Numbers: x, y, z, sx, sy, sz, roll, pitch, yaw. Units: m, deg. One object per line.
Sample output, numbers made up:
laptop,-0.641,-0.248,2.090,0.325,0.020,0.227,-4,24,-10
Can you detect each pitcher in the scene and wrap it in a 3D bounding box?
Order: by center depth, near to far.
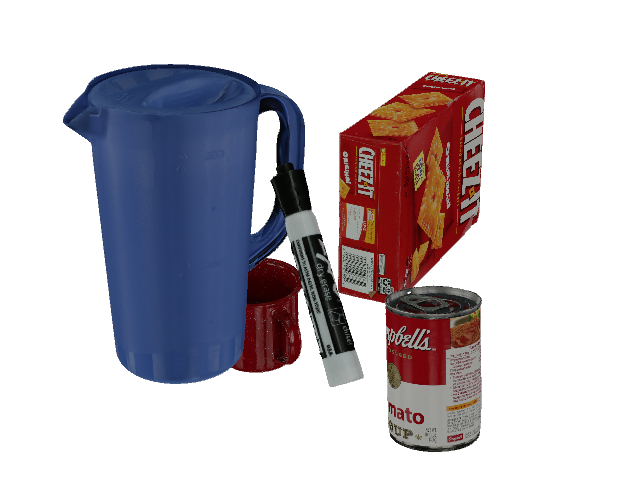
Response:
pitcher,-0.105,-0.014,0.858,0.149,0.243,0.144,11,27,19

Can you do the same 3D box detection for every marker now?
marker,-0.003,0.017,0.564,0.020,0.121,0.020,-16,-9,-3

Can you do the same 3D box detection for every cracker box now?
cracker box,0.094,-0.057,1.046,0.072,0.164,0.213,13,29,26

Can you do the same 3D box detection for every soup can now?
soup can,0.081,0.090,0.760,0.068,0.102,0.068,-2,14,0

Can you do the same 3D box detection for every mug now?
mug,-0.055,0.078,1.026,0.093,0.081,0.117,-20,34,-33
